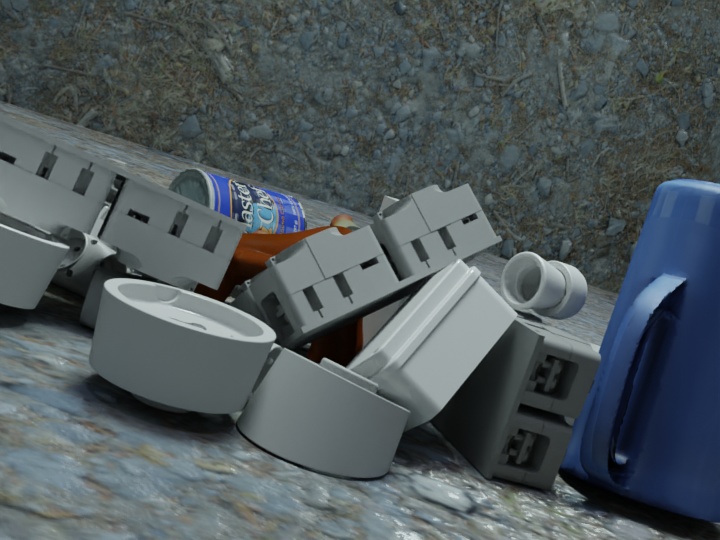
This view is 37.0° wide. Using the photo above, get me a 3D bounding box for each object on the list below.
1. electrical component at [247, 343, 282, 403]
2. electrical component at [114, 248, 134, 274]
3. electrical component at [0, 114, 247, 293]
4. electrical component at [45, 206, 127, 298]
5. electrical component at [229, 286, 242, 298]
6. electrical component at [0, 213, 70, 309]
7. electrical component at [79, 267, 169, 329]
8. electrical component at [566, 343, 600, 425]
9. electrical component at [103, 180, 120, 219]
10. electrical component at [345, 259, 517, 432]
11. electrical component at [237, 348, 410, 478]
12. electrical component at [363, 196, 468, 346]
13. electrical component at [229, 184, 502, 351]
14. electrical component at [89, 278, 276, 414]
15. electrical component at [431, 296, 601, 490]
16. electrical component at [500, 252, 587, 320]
[{"bbox_3d":[-0.089,0.057,0.745,0.077,0.044,0.079,21,6,18],"label":"electrical component"},{"bbox_3d":[-0.225,-0.028,0.993,0.048,0.062,0.048,19,6,-2],"label":"electrical component"},{"bbox_3d":[-0.187,-0.044,0.790,0.186,0.060,0.105,24,-3,-15],"label":"electrical component"},{"bbox_3d":[-0.223,-0.020,0.877,0.077,0.079,0.044,22,-26,25],"label":"electrical component"},{"bbox_3d":[-0.106,0.019,1.046,0.078,0.040,0.040,16,7,-21],"label":"electrical component"},{"bbox_3d":[-0.259,-0.009,0.723,0.108,0.060,0.108,24,-1,0],"label":"electrical component"},{"bbox_3d":[-0.158,0.032,0.763,0.077,0.043,0.079,18,6,-8],"label":"electrical component"},{"bbox_3d":[0.222,0.112,1.037,0.080,0.080,0.051,23,2,33],"label":"electrical component"},{"bbox_3d":[-0.237,-0.041,1.063,0.047,0.083,0.075,24,-30,40],"label":"electrical component"},{"bbox_3d":[0.046,0.054,0.755,0.057,0.113,0.078,46,-31,-3],"label":"electrical component"},{"bbox_3d":[-0.020,0.092,0.675,0.099,0.064,0.099,27,-5,3],"label":"electrical component"},{"bbox_3d":[0.044,0.018,0.989,0.062,0.150,0.089,15,8,-29],"label":"electrical component"},{"bbox_3d":[0.000,0.000,0.820,0.186,0.060,0.105,-24,-7,-30],"label":"electrical component"},{"bbox_3d":[-0.112,0.052,0.654,0.108,0.060,0.108,19,6,-2],"label":"electrical component"},{"bbox_3d":[0.107,0.082,0.826,0.060,0.105,0.186,18,7,-18],"label":"electrical component"},{"bbox_3d":[0.142,0.013,0.830,0.055,0.045,0.045,15,7,-40],"label":"electrical component"}]
